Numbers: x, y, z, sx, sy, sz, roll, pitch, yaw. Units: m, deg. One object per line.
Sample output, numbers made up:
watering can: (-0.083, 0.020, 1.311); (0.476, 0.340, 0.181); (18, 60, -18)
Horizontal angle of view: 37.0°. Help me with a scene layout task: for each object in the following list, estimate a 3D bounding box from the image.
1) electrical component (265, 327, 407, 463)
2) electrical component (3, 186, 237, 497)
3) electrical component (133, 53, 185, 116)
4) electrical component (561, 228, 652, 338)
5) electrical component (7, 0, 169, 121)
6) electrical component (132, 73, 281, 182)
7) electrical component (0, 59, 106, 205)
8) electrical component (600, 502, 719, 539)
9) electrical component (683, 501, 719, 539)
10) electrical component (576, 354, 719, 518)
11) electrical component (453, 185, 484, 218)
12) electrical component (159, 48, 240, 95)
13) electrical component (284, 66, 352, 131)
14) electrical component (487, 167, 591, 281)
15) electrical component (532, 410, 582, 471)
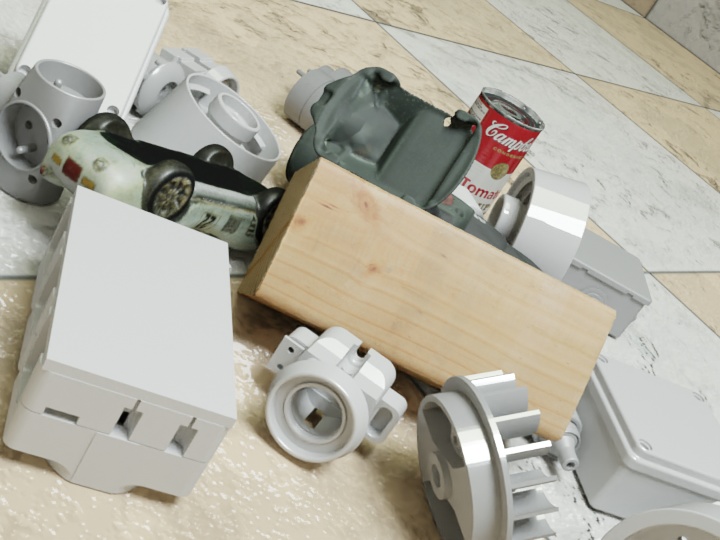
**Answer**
electrical component: (-0.018, 0.070, 0.590); (0.078, 0.058, 0.057); (35, 23, 5)
electrical component: (-0.117, 0.034, 0.536); (0.089, 0.061, 0.150); (22, 28, -21)
electrical component: (-0.169, -0.149, 0.824); (0.062, 0.048, 0.048); (35, 25, 21)
electrical component: (0.205, 0.006, 0.962); (0.100, 0.048, 0.099); (29, 26, -8)
electrical component: (-0.183, -0.144, 0.721); (0.078, 0.057, 0.113); (24, 63, -17)
electrical component: (-0.111, -0.097, 0.802); (0.099, 0.064, 0.099); (39, 22, -19)
electrical component: (-0.201, -0.093, 0.650); (0.079, 0.077, 0.044); (38, 26, 13)
electrical component: (0.180, 0.176, 0.571); (0.108, 0.108, 0.060); (45, 22, 25)
electrical component: (0.216, 0.191, 0.646); (0.100, 0.048, 0.099); (-1, 42, -50)
electrical component: (0.199, 0.122, 0.740); (0.109, 0.056, 0.108); (22, 27, -21)
electrical component: (0.079, -0.058, 0.943); (0.040, 0.040, 0.078); (17, 29, -29)
electrical component: (-0.131, -0.150, 0.867); (0.055, 0.048, 0.066); (34, 25, 21)
electrical component: (-0.027, -0.165, 1.000); (0.074, 0.052, 0.138); (41, 27, 18)
electrical component: (0.139, -0.034, 0.897); (0.060, 0.108, 0.108); (22, 27, -8)
electrical component: (0.132, 0.108, 0.716); (0.035, 0.035, 0.061); (21, 31, -23)
